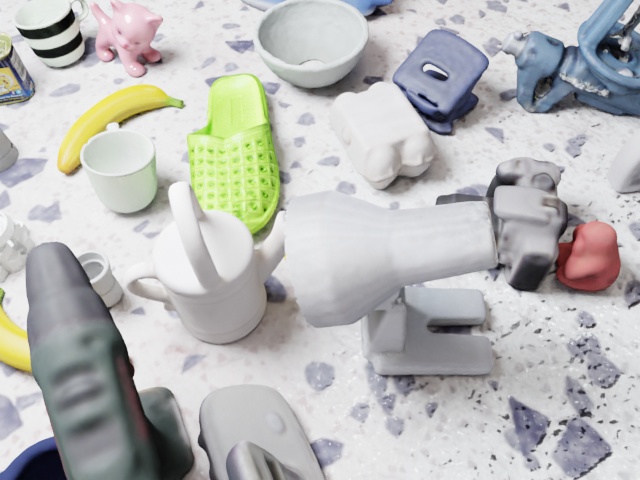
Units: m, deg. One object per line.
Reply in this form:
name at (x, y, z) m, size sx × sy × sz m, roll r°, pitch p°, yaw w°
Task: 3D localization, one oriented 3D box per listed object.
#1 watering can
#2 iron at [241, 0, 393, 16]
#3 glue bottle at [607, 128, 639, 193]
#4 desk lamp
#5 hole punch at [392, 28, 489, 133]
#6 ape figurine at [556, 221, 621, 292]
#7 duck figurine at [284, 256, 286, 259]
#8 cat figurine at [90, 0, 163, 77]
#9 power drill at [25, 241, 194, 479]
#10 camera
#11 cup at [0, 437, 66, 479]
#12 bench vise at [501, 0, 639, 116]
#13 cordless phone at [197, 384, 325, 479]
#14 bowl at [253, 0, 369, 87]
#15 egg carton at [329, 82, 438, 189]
watering can at (-0.107, 0.015, 0.573) m, size 0.173 × 0.194 × 0.100 m, roll -33°, pitch 61°, yaw -19°
iron at (-0.011, -0.440, 0.907) m, size 0.258 × 0.141 × 0.118 m, roll 2°, pitch 56°, yaw 3°
glue bottle at (0.400, -0.124, 0.662) m, size 0.078 × 0.173 × 0.037 m, roll -10°, pitch 56°, yaw -4°
desk lamp at (0.075, 0.039, 0.539) m, size 0.203 × 0.214 × 0.118 m, roll -1°, pitch 56°, yaw 2°
hole punch at (0.162, -0.218, 0.782) m, size 0.101 × 0.091 × 0.108 m, roll -40°, pitch 63°, yaw -22°
ape figurine at (0.294, 0.012, 0.623) m, size 0.078 × 0.092 × 0.076 m, roll -37°, pitch 62°, yaw -20°
duck figurine at (0.006, 0.002, 0.643) m, size 0.104 × 0.086 × 0.077 m, roll 22°, pitch 60°, yaw 16°
cat figurine at (-0.287, -0.313, 0.845) m, size 0.127 × 0.118 × 0.067 m, roll 28°, pitch 61°, yaw 19°
power drill at (-0.175, 0.138, 0.484) m, size 0.076 × 0.208 × 0.229 m, roll -23°, pitch 58°, yaw -13°
camera at (0.200, -0.032, 0.650) m, size 0.136 × 0.101 × 0.143 m, roll 9°, pitch 57°, yaw 8°
cup at (-0.227, 0.226, 0.495) m, size 0.117 × 0.095 × 0.091 m, roll 2°, pitch 56°, yaw 3°
bench vise at (0.347, -0.247, 0.718) m, size 0.207 × 0.220 × 0.121 m, roll -5°, pitch 56°, yaw -1°
cordless phone at (-0.053, 0.173, 0.470) m, size 0.094 × 0.185 × 0.147 m, roll -25°, pitch 59°, yaw -14°
bowl at (-0.011, -0.277, 0.838) m, size 0.167 × 0.075 × 0.167 m, roll -1°, pitch 56°, yaw 1°
egg carton at (0.078, -0.139, 0.745) m, size 0.107 × 0.069 × 0.150 m, roll -20°, pitch 58°, yaw -11°
